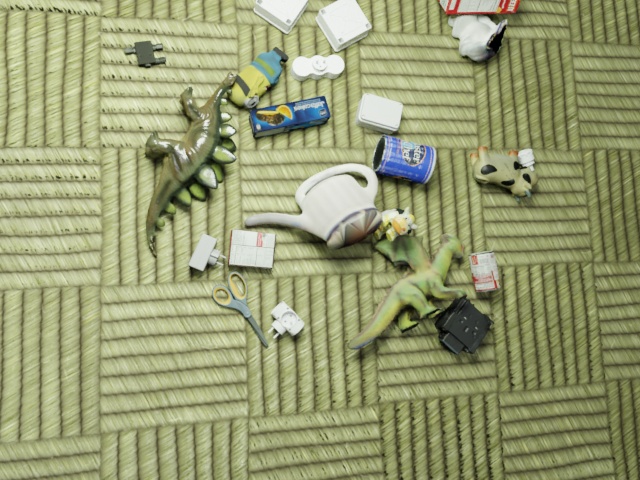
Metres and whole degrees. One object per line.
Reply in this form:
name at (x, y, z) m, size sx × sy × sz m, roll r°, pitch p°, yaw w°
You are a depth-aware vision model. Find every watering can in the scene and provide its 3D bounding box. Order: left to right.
watering can at (0.004, -0.064, 1.269) m, size 0.349 × 0.102 × 0.228 m, roll -30°, pitch 56°, yaw -9°

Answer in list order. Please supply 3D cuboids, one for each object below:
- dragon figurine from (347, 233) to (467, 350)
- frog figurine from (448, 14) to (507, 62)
dragon figurine at (0.217, 0.100, 1.331) m, size 0.412 × 0.120 × 0.246 m, roll -19°, pitch 71°, yaw -15°
frog figurine at (0.429, -0.577, 1.450) m, size 0.161 × 0.121 × 0.138 m, roll 29°, pitch 84°, yaw 29°
